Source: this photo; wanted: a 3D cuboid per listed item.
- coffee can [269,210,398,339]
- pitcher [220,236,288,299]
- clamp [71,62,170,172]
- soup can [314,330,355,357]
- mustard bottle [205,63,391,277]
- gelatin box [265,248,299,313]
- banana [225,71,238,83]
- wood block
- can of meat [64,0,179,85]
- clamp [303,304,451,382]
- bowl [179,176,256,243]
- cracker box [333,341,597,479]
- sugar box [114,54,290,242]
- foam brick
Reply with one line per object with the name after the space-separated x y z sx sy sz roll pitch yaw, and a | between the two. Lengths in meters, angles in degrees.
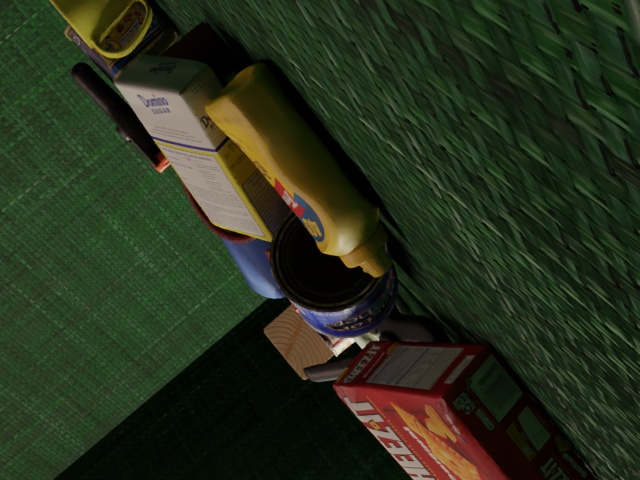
0.016 0.028 0.964 0.103 0.103 0.140 49 176 16 | coffee can
-0.086 -0.035 1.485 0.149 0.145 0.242 18 158 25 | pitcher
-0.219 -0.137 1.211 0.120 0.039 0.172 38 -178 -43 | clamp
0.038 0.091 1.361 0.068 0.102 0.068 50 177 3 | soup can
-0.008 -0.047 0.830 0.191 0.058 0.096 50 173 -14 | mustard bottle
-0.025 0.052 1.269 0.089 0.030 0.073 61 -173 27 | gelatin box
-0.025 -0.078 0.941 0.070 0.037 0.197 64 -177 29 | banana
0.009 0.112 1.508 0.090 0.091 0.205 50 -162 4 | wood block
-0.226 -0.238 1.228 0.084 0.102 0.057 47 177 3 | can of meat
0.071 0.120 1.123 0.036 0.165 0.210 2 -152 -48 | clamp
-0.084 -0.081 1.119 0.162 0.055 0.162 26 127 41 | bowl
0.122 0.173 0.963 0.164 0.072 0.214 50 158 -13 | cracker box
-0.095 -0.079 0.924 0.093 0.048 0.176 16 145 42 | sugar box
-0.099 -0.147 0.961 0.078 0.053 0.051 50 176 2 | foam brick
